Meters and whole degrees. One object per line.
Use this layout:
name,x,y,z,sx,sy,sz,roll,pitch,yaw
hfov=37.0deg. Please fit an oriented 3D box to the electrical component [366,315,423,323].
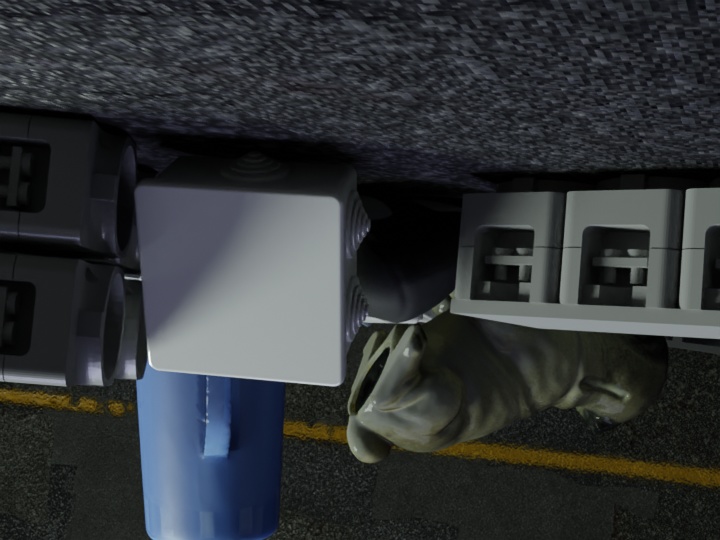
electrical component,0.000,0.000,0.667,0.061,0.061,0.096,6,175,-21

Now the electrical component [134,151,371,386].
electrical component,-0.046,-0.002,0.471,0.100,0.099,0.048,4,-156,9

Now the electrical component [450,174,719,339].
electrical component,0.128,-0.005,0.465,0.150,0.061,0.089,2,174,36

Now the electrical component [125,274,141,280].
electrical component,-0.155,-0.020,0.646,0.080,0.051,0.080,5,176,0

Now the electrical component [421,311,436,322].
electrical component,0.050,0.006,0.834,0.099,0.064,0.099,17,170,3

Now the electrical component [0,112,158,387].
electrical component,-0.135,-0.002,0.502,0.060,0.105,0.186,5,176,-3
